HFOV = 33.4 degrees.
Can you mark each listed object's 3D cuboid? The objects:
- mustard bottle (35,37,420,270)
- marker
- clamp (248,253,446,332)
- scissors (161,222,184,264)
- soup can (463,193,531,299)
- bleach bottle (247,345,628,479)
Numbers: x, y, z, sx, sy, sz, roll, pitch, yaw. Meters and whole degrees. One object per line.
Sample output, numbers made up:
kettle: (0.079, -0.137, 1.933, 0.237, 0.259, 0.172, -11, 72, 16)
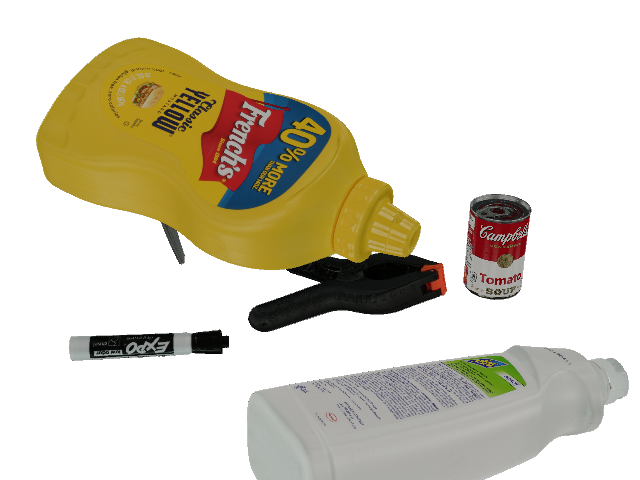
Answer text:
mustard bottle: (-0.039, -0.036, 0.533, 0.192, 0.058, 0.096, 24, 53, 18)
marker: (-0.131, 0.080, 0.819, 0.121, 0.020, 0.020, -2, 0, -2)
clamp: (0.021, 0.044, 0.938, 0.172, 0.039, 0.120, -2, 35, 26)
scissors: (-0.177, -0.082, 1.185, 0.016, 0.201, 0.096, -16, 20, 45)
soup can: (0.199, 0.007, 1.210, 0.068, 0.102, 0.068, 1, 28, -1)
bleach bottle: (0.087, 0.112, 0.659, 0.250, 0.068, 0.103, -8, 23, -23)
